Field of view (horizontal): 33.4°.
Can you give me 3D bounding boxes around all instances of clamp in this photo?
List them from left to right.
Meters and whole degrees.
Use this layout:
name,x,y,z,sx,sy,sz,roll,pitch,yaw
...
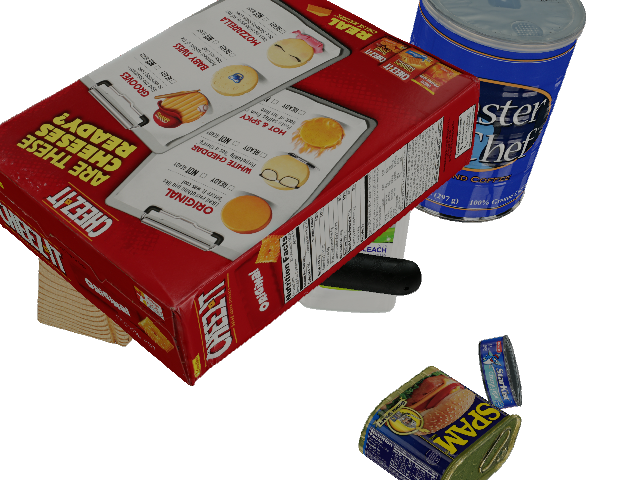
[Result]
name,x,y,z,sx,sy,sz,roll,pitch,yaw
clamp,-0.041,0.013,0.772,0.209,0.036,0.165,-3,13,-24

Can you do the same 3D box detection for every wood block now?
name,x,y,z,sx,sy,sz,roll,pitch,yaw
wood block,-0.175,0.001,1.004,0.090,0.091,0.206,15,27,9

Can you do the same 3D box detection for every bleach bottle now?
name,x,y,z,sx,sy,sz,roll,pitch,yaw
bleach bottle,0.037,-0.057,1.006,0.102,0.251,0.068,4,22,-3

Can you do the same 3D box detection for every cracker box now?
name,x,y,z,sx,sy,sz,roll,pitch,yaw
cracker box,-0.046,-0.045,0.570,0.164,0.072,0.213,34,58,30

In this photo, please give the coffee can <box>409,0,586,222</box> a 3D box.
name,x,y,z,sx,sy,sz,roll,pitch,yaw
coffee can,0.102,-0.097,0.697,0.102,0.140,0.103,6,42,-6

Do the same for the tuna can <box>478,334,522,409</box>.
name,x,y,z,sx,sy,sz,roll,pitch,yaw
tuna can,0.214,0.157,1.270,0.034,0.086,0.086,-13,-4,16

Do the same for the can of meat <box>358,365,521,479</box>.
name,x,y,z,sx,sy,sz,roll,pitch,yaw
can of meat,0.092,0.152,0.832,0.084,0.057,0.101,31,40,31
